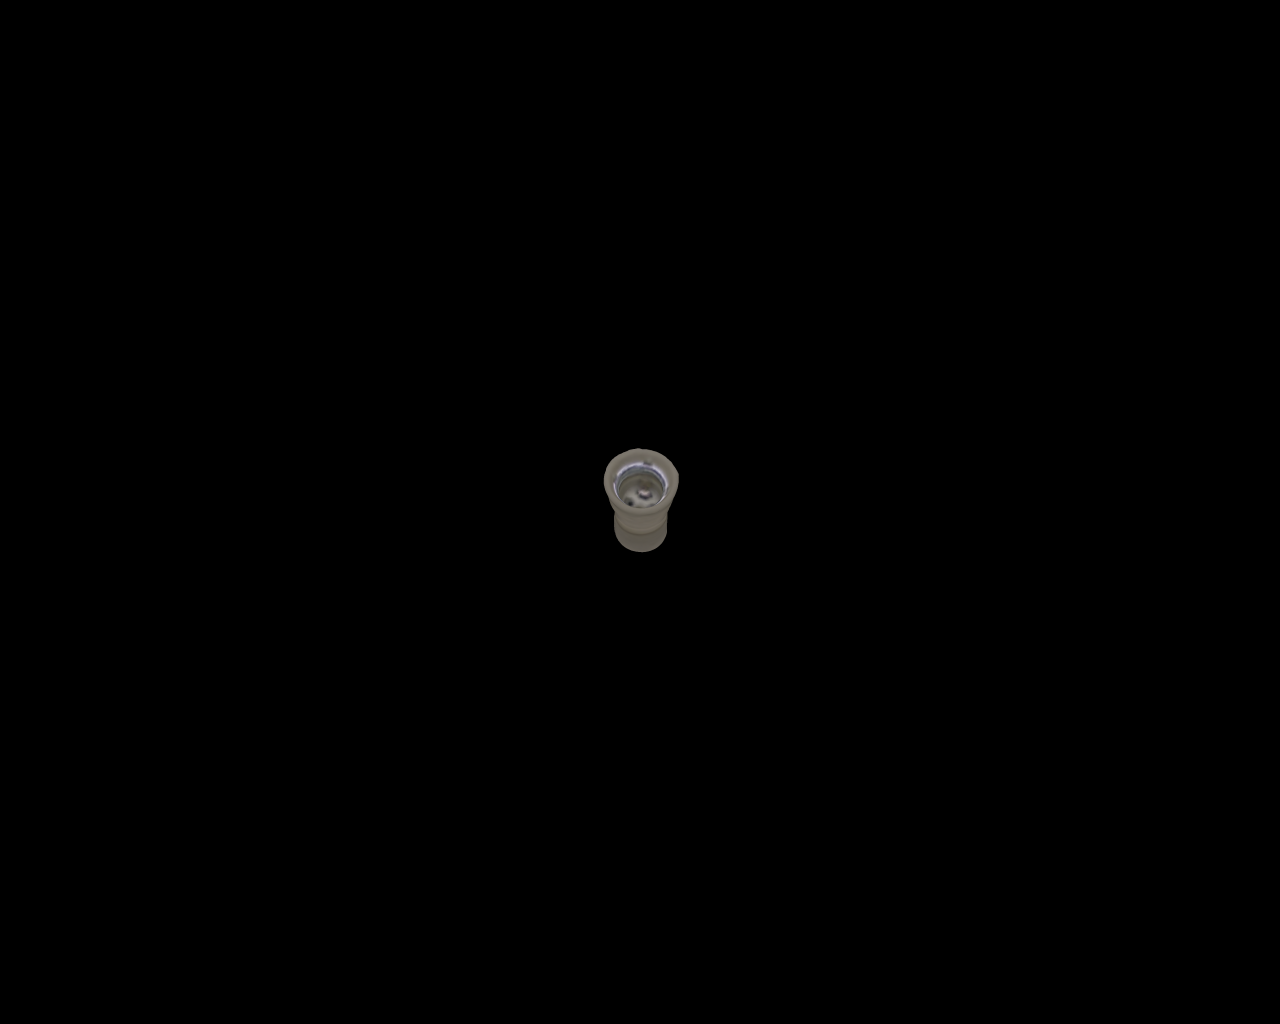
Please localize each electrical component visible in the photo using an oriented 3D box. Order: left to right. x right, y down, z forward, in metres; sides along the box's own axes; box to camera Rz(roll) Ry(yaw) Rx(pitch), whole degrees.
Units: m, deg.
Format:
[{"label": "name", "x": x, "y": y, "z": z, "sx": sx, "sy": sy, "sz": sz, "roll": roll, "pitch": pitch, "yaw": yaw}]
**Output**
[{"label": "electrical component", "x": 0.001, "y": -0.003, "z": 0.650, "sx": 0.044, "sy": 0.044, "sz": 0.065, "roll": 0, "pitch": -32, "yaw": 0}]
